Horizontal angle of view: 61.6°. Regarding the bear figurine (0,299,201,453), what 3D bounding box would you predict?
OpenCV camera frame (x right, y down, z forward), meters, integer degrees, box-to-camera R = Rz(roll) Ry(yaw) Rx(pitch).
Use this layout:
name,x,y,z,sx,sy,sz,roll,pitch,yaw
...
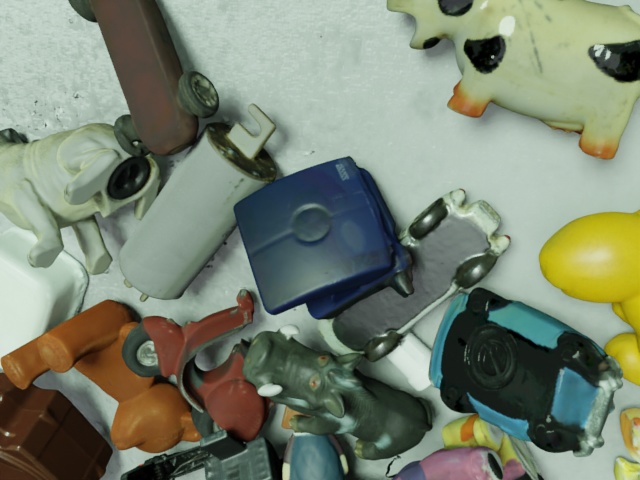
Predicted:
name,x,y,z,sx,sy,sz,roll,pitch,yaw
bear figurine,-0.224,0.169,0.588,0.120,0.132,0.195,-21,98,32

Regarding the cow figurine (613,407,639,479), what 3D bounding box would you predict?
name,x,y,z,sx,sy,sz,roll,pitch,yaw
cow figurine,0.322,0.221,0.478,0.098,0.068,0.167,-12,110,14

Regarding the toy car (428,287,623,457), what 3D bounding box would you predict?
name,x,y,z,sx,sy,sz,roll,pitch,yaw
toy car,0.180,0.108,0.453,0.162,0.103,0.109,16,92,53

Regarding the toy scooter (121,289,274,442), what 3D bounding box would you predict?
name,x,y,z,sx,sy,sz,roll,pitch,yaw
toy scooter,-0.099,0.127,0.561,0.135,0.075,0.183,-40,111,-3

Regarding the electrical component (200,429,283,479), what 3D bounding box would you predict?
name,x,y,z,sx,sy,sz,roll,pitch,yaw
electrical component,-0.078,0.238,0.551,0.075,0.048,0.119,-22,139,2

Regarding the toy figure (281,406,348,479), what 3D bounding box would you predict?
name,x,y,z,sx,sy,sz,roll,pitch,yaw
toy figure,-0.011,0.205,0.558,0.058,0.064,0.154,-25,68,48

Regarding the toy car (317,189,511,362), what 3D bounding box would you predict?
name,x,y,z,sx,sy,sz,roll,pitch,yaw
toy car,0.078,0.038,0.487,0.073,0.056,0.201,47,115,3

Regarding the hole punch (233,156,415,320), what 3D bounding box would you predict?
name,x,y,z,sx,sy,sz,roll,pitch,yaw
hole punch,-0.001,-0.001,0.450,0.116,0.092,0.142,-35,60,27

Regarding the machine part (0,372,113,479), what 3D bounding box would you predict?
name,x,y,z,sx,sy,sz,roll,pitch,yaw
machine part,-0.380,0.255,0.655,0.202,0.087,0.200,-7,127,18

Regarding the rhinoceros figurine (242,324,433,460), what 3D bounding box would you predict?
name,x,y,z,sx,sy,sz,roll,pitch,yaw
rhinoceros figurine,0.014,0.145,0.496,0.190,0.073,0.112,30,154,-16

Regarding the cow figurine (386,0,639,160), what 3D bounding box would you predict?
name,x,y,z,sx,sy,sz,roll,pitch,yaw
cow figurine,0.139,-0.150,0.380,0.195,0.085,0.127,23,120,9

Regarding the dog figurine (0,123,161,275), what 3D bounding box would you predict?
name,x,y,z,sx,sy,sz,roll,pitch,yaw
dog figurine,-0.264,-0.079,0.527,0.191,0.121,0.172,39,83,18

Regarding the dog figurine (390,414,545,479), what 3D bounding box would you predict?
name,x,y,z,sx,sy,sz,roll,pitch,yaw
dog figurine,0.086,0.254,0.488,0.219,0.191,0.108,-32,82,20

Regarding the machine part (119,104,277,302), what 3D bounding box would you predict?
name,x,y,z,sx,sy,sz,roll,pitch,yaw
machine part,-0.118,-0.023,0.507,0.079,0.079,0.243,42,115,-3

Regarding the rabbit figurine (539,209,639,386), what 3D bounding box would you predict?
name,x,y,z,sx,sy,sz,roll,pitch,yaw
rabbit figurine,0.255,0.036,0.398,0.173,0.122,0.162,33,111,2

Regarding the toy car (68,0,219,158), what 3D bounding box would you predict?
name,x,y,z,sx,sy,sz,roll,pitch,yaw
toy car,-0.152,-0.167,0.461,0.089,0.053,0.202,-27,79,26
